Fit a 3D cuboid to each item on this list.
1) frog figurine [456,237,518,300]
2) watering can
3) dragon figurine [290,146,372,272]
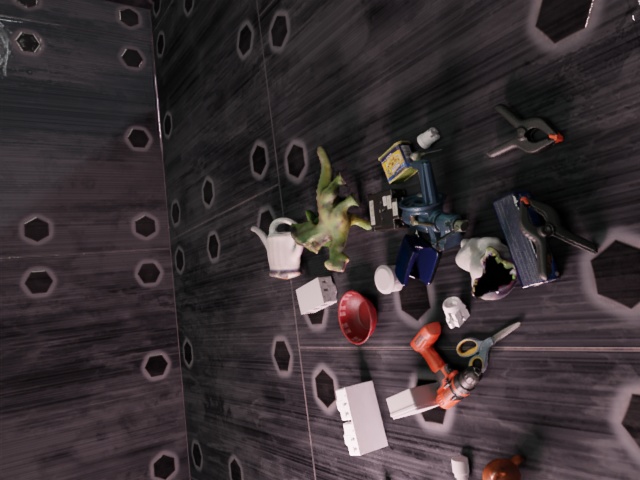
[{"bbox_3d":[0.378,0.058,1.174,0.161,0.122,0.136,-84,-11,-78],"label":"frog figurine"},{"bbox_3d":[-0.157,0.032,1.915,0.346,0.104,0.225,-5,88,54],"label":"watering can"},{"bbox_3d":[0.005,-0.079,1.572,0.241,0.120,0.418,-35,58,10],"label":"dragon figurine"}]
